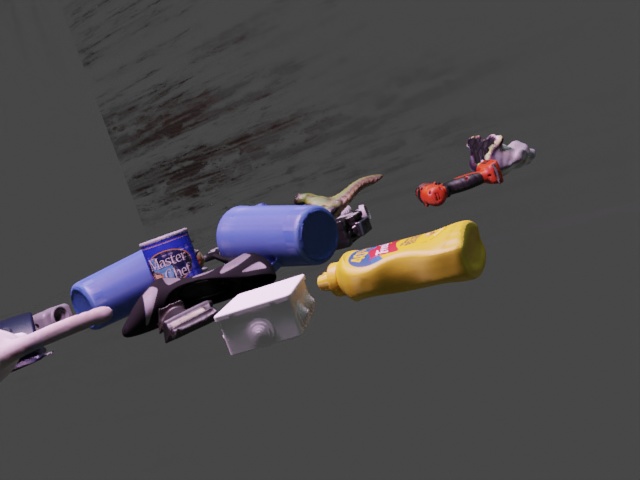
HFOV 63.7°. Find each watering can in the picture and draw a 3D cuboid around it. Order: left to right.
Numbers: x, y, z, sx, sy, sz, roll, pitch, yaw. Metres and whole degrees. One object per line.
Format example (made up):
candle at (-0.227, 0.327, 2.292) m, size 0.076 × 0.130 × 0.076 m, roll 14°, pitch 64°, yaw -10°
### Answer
watering can at (-0.517, 0.185, 0.795) m, size 0.348 × 0.103 × 0.225 m, roll -20°, pitch 7°, yaw -5°

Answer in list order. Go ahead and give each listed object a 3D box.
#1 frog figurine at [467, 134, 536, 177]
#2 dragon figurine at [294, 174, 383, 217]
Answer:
frog figurine at (0.465, -0.202, 1.311) m, size 0.159 × 0.125 × 0.136 m, roll 18°, pitch -22°, yaw -26°
dragon figurine at (0.004, -0.063, 1.260) m, size 0.411 × 0.121 × 0.244 m, roll -32°, pitch 12°, yaw -4°
